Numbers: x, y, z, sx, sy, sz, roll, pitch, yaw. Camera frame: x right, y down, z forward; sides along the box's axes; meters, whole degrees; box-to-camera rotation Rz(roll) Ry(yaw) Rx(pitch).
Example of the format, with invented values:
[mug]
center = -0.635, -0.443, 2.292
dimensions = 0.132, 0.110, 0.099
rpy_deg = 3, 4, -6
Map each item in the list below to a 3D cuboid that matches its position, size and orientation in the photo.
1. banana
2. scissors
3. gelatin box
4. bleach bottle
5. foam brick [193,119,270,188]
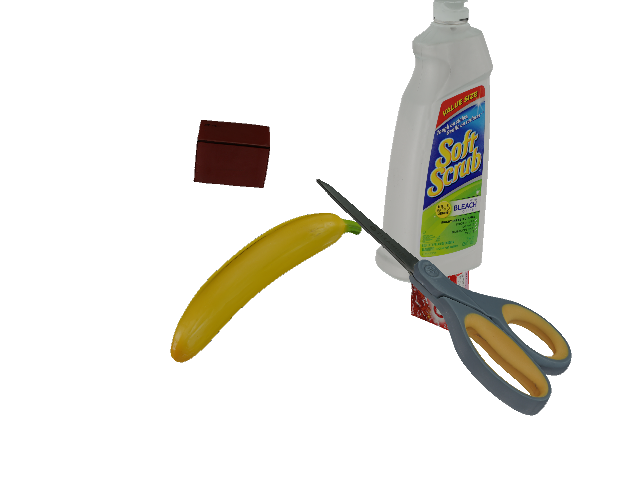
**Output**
[banana]
center = -0.052, 0.032, 0.892
dimensions = 0.198, 0.037, 0.069
rpy_deg = -34, -43, -3
[scissors]
center = 0.085, 0.027, 0.677
dimensions = 0.096, 0.016, 0.202
rpy_deg = -6, 48, -43
[gelatin box]
center = 0.151, 0.065, 1.356
dimensions = 0.073, 0.089, 0.030
rpy_deg = 21, 36, 39
[bleach bottle]
center = 0.106, -0.092, 0.973
dimensions = 0.102, 0.251, 0.068
rpy_deg = -10, 24, -26
[foam brick]
center = -0.095, -0.094, 1.149
dimensions = 0.078, 0.051, 0.053
rpy_deg = 5, 30, -4
